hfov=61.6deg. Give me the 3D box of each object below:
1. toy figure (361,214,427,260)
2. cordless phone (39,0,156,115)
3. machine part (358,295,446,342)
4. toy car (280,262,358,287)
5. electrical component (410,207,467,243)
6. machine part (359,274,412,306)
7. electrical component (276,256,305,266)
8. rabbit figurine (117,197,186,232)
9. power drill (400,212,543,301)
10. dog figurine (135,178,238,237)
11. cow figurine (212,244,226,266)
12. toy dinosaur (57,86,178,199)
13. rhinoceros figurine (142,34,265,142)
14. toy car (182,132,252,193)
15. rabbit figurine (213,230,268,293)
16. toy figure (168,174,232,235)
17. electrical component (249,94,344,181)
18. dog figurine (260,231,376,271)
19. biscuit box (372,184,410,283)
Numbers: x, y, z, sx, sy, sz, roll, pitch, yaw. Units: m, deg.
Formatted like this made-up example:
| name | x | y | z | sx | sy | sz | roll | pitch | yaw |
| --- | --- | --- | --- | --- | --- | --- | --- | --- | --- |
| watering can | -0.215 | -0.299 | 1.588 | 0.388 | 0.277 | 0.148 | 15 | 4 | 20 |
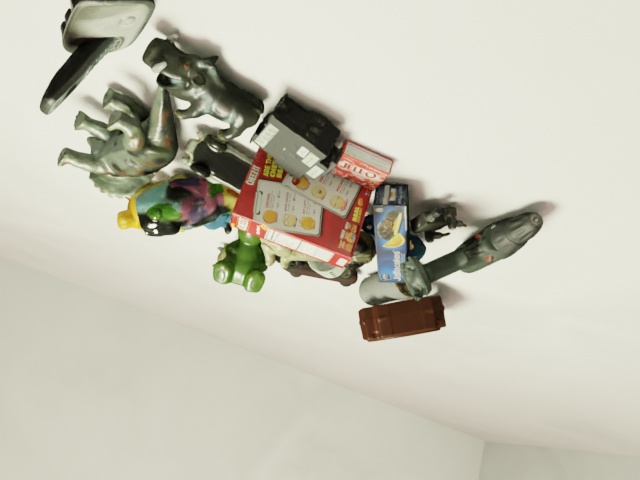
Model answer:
| name | x | y | z | sx | sy | sz | roll | pitch | yaw |
| --- | --- | --- | --- | --- | --- | --- | --- | --- | --- |
| toy figure | 0.141 | -0.010 | 1.074 | 0.154 | 0.058 | 0.064 | 32 | 149 | -17 |
| cordless phone | -0.305 | -0.252 | 0.696 | 0.088 | 0.184 | 0.147 | 35 | 153 | -25 |
| machine part | 0.201 | 0.198 | 1.337 | 0.201 | 0.087 | 0.201 | -9 | 168 | -2 |
| toy car | -0.001 | 0.077 | 1.385 | 0.202 | 0.053 | 0.089 | 11 | 167 | 10 |
| electrical component | 0.212 | -0.028 | 0.967 | 0.078 | 0.045 | 0.102 | -8 | 166 | -28 |
| machine part | 0.167 | 0.113 | 1.304 | 0.079 | 0.079 | 0.243 | 27 | 155 | -18 |
| electrical component | -0.076 | 0.019 | 1.287 | 0.048 | 0.075 | 0.119 | 7 | 157 | 25 |
| rabbit figurine | -0.381 | -0.073 | 1.249 | 0.162 | 0.122 | 0.173 | 23 | 157 | -23 |
| power drill | 0.251 | 0.025 | 0.937 | 0.086 | 0.207 | 0.232 | 60 | 167 | 9 |
| dog figurine | -0.226 | -0.076 | 1.056 | 0.219 | 0.108 | 0.191 | -9 | -174 | 6 |
| cow figurine | -0.217 | 0.048 | 1.448 | 0.127 | 0.085 | 0.195 | 17 | 161 | -12 |
| toy dinosaur | -0.342 | -0.176 | 1.002 | 0.405 | 0.131 | 0.192 | -8 | 158 | 40 |
| rhinoceros figurine | -0.175 | -0.225 | 0.802 | 0.190 | 0.073 | 0.112 | 30 | 156 | -27 |
| toy car | -0.158 | -0.129 | 1.003 | 0.201 | 0.073 | 0.056 | 28 | -168 | -21 |
| rabbit figurine | -0.162 | 0.017 | 1.275 | 0.121 | 0.170 | 0.159 | 19 | -161 | 4 |
| toy figure | -0.267 | -0.078 | 1.199 | 0.180 | 0.082 | 0.089 | 30 | -177 | -40 |
| electrical component | -0.033 | -0.155 | 0.853 | 0.134 | 0.058 | 0.115 | 35 | 156 | -16 |
| dog figurine | -0.001 | -0.006 | 1.001 | 0.191 | 0.121 | 0.172 | 1 | 173 | 22 |
| biscuit box | 0.134 | -0.007 | 0.988 | 0.059 | 0.063 | 0.202 | 1 | 134 | 12 |
